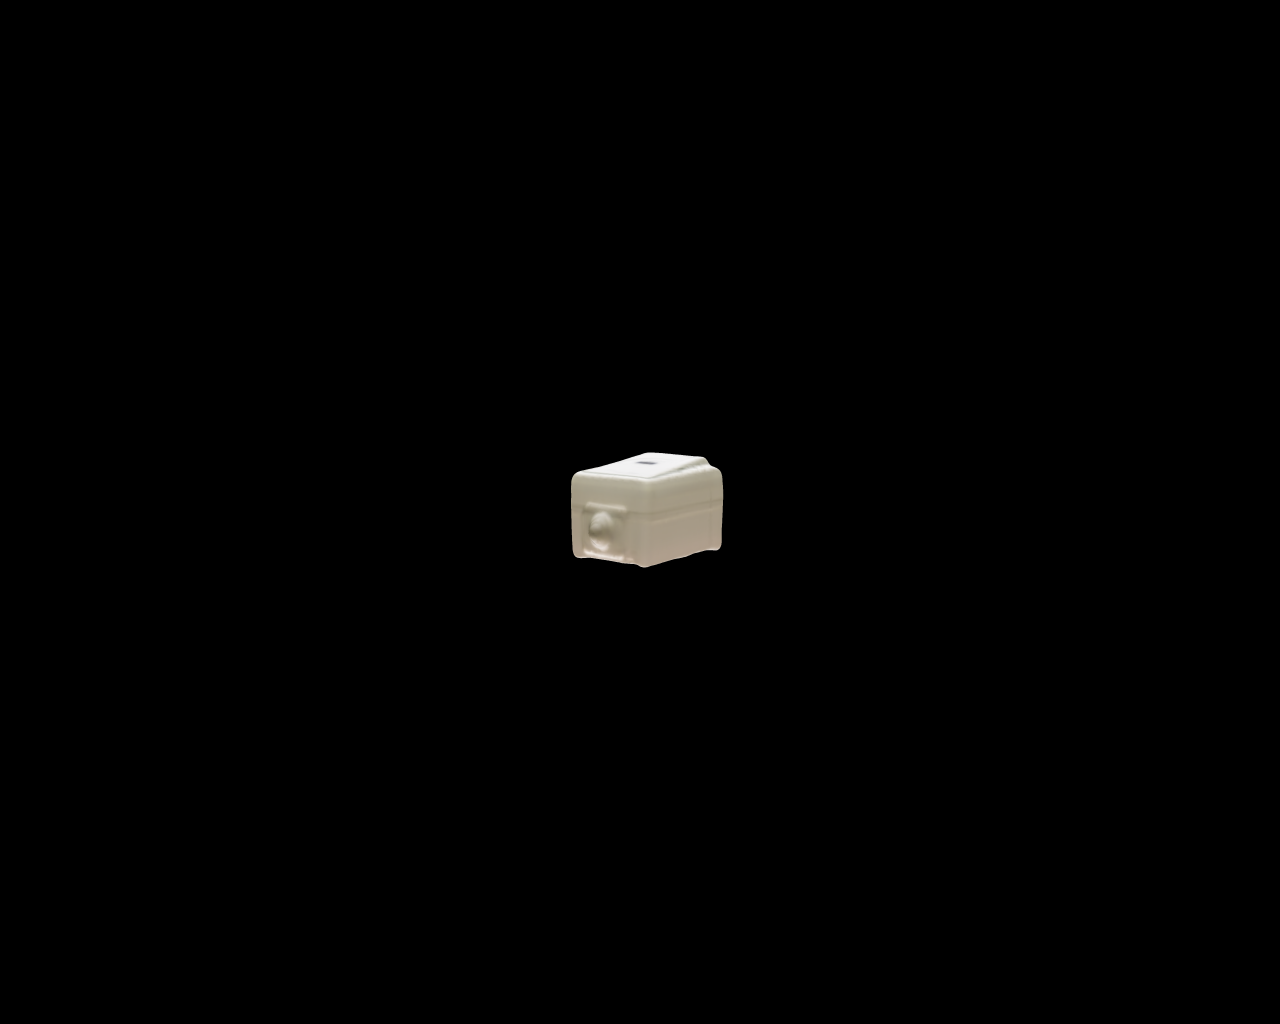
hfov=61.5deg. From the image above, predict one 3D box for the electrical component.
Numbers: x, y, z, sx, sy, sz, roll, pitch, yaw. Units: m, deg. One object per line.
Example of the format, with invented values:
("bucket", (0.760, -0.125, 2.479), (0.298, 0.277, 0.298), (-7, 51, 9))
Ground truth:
("electrical component", (0.001, -0.003, 0.650), (0.062, 0.061, 0.096), (7, 12, 39))
